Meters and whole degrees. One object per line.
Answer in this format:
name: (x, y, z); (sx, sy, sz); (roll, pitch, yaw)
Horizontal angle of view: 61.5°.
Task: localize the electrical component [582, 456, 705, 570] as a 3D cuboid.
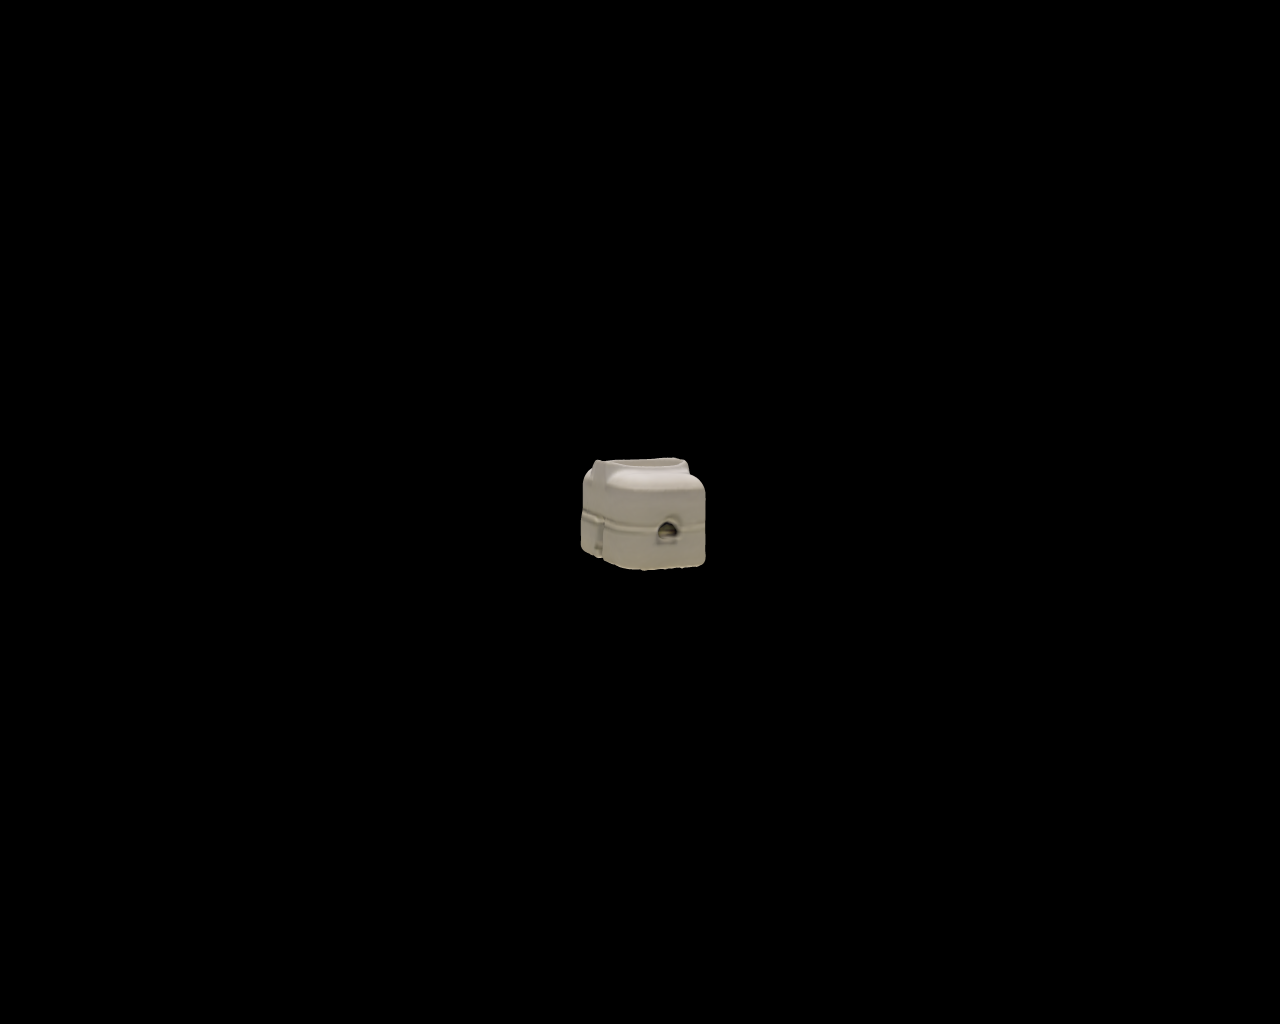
electrical component: (0.001, -0.003, 0.650); (0.054, 0.059, 0.095); (-3, 8, -19)
